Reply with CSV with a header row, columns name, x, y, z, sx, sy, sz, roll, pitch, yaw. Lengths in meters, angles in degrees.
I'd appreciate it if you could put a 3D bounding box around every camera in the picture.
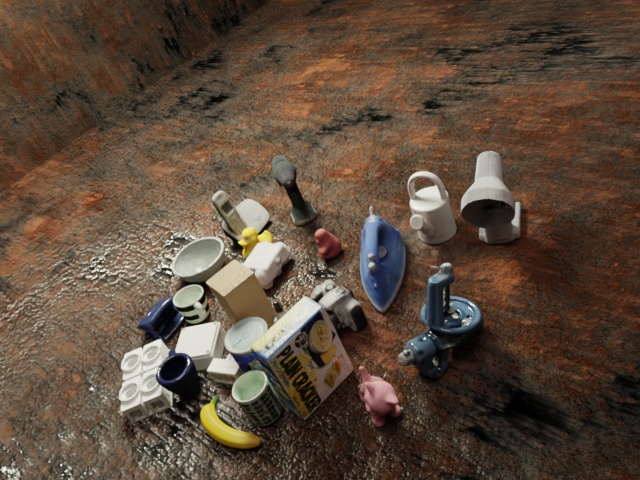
name,x,y,z,sx,sy,sz,roll,pitch,yaw
camera,0.016,0.171,1.349,0.137,0.101,0.142,-38,39,-18

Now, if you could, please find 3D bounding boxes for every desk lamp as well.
name,x,y,z,sx,sy,sz,roll,pitch,yaw
desk lamp,0.409,-0.089,1.362,0.117,0.214,0.203,-4,41,24

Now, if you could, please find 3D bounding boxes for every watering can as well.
name,x,y,z,sx,sy,sz,roll,pitch,yaw
watering can,0.278,-0.086,1.444,0.100,0.194,0.173,-11,39,16

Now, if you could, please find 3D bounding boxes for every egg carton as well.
name,x,y,z,sx,sy,sz,roll,pitch,yaw
egg carton,-0.149,0.067,1.589,0.107,0.070,0.150,3,45,31

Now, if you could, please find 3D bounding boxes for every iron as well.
name,x,y,z,sx,sy,sz,roll,pitch,yaw
iron,0.141,0.040,1.408,0.118,0.142,0.258,-11,39,16

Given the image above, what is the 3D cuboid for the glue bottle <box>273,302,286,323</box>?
name,x,y,z,sx,sy,sz,roll,pitch,yaw
glue bottle,-0.071,0.199,1.303,0.077,0.173,0.037,10,48,36

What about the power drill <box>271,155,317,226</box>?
name,x,y,z,sx,sy,sz,roll,pitch,yaw
power drill,-0.081,-0.150,1.700,0.075,0.209,0.229,-25,37,-1

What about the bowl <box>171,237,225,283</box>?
name,x,y,z,sx,sy,sz,roll,pitch,yaw
bowl,-0.345,0.071,1.684,0.167,0.075,0.167,-14,38,12

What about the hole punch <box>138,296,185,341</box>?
name,x,y,z,sx,sy,sz,roll,pitch,yaw
hole punch,-0.439,0.208,1.555,0.100,0.091,0.109,8,47,35

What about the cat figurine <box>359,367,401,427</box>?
name,x,y,z,sx,sy,sz,roll,pitch,yaw
cat figurine,0.111,0.302,1.127,0.067,0.118,0.127,-28,37,-6

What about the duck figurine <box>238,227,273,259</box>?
name,x,y,z,sx,sy,sz,roll,pitch,yaw
duck figurine,-0.193,-0.001,1.681,0.105,0.086,0.077,-38,39,-17

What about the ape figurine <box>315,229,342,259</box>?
name,x,y,z,sx,sy,sz,roll,pitch,yaw
ape figurine,0.014,0.006,1.558,0.076,0.092,0.078,-4,42,24

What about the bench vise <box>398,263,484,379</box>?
name,x,y,z,sx,sy,sz,roll,pitch,yaw
bench vise,0.242,0.164,1.140,0.121,0.220,0.208,12,50,37

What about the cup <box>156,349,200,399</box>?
name,x,y,z,sx,sy,sz,roll,pitch,yaw
cup,-0.328,0.321,1.356,0.092,0.095,0.117,-27,37,-4

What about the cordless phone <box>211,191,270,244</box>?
name,x,y,z,sx,sy,sz,roll,pitch,yaw
cordless phone,-0.245,-0.090,1.734,0.093,0.185,0.148,9,48,35
